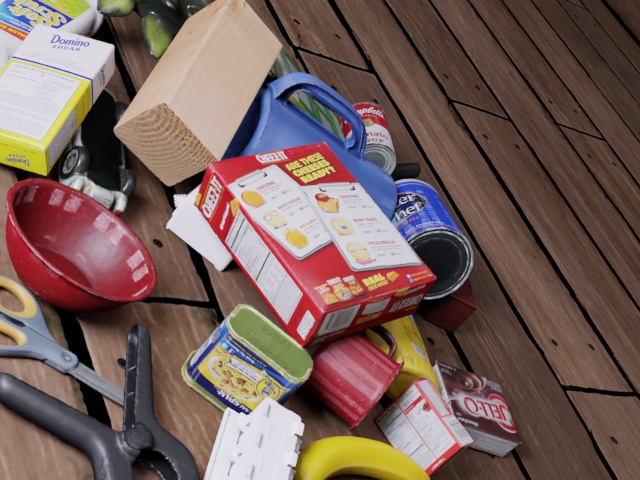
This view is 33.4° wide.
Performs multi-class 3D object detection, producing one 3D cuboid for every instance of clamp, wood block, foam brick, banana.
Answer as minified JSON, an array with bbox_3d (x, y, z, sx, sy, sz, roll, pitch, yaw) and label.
[{"bbox_3d":[0.069,-0.106,1.534,0.120,0.039,0.171,32,31,11],"label":"clamp"},{"bbox_3d":[-0.131,-0.170,1.183,0.090,0.090,0.206,46,44,-26],"label":"wood block"},{"bbox_3d":[0.164,0.071,1.398,0.053,0.051,0.078,27,33,-22],"label":"foam brick"},{"bbox_3d":[0.033,0.228,1.062,0.197,0.037,0.069,3,62,-46],"label":"banana"},{"bbox_3d":[-0.170,0.172,0.892,0.164,0.036,0.210,-10,62,-46],"label":"clamp"}]

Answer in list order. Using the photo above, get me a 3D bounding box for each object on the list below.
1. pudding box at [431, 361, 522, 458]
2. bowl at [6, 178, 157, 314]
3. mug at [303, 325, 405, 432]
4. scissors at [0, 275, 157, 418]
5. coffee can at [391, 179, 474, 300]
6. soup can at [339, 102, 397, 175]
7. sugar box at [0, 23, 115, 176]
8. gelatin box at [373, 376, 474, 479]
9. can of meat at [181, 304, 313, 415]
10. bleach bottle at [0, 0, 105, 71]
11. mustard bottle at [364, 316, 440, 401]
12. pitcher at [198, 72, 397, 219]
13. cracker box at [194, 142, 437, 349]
[{"bbox_3d":[0.177,0.200,1.256,0.113,0.039,0.090,20,36,-32],"label":"pudding box"},{"bbox_3d":[-0.233,0.016,0.994,0.162,0.055,0.162,35,20,-15],"label":"bowl"},{"bbox_3d":[0.036,0.132,1.124,0.081,0.093,0.117,38,59,4],"label":"mug"},{"bbox_3d":[-0.232,0.092,0.952,0.201,0.016,0.096,26,33,-25],"label":"scissors"},{"bbox_3d":[0.126,-0.003,1.364,0.102,0.103,0.140,27,20,-24],"label":"coffee can"},{"bbox_3d":[0.066,-0.135,1.480,0.068,0.069,0.102,25,34,-26],"label":"soup can"},{"bbox_3d":[-0.287,-0.148,1.103,0.093,0.048,0.176,17,46,5],"label":"sugar box"},{"bbox_3d":[0.110,0.203,1.141,0.030,0.073,0.089,-4,51,-52],"label":"gelatin box"},{"bbox_3d":[-0.069,0.123,1.030,0.102,0.084,0.057,38,31,-5],"label":"can of meat"},{"bbox_3d":[-0.337,-0.230,1.208,0.102,0.068,0.250,38,33,-10],"label":"bleach bottle"},{"bbox_3d":[0.082,0.100,1.254,0.096,0.058,0.191,40,24,-41],"label":"mustard bottle"},{"bbox_3d":[-0.014,-0.091,1.297,0.242,0.149,0.145,29,71,-36],"label":"pitcher"},{"bbox_3d":[-0.007,0.001,1.119,0.163,0.072,0.214,-14,55,-40],"label":"cracker box"}]
